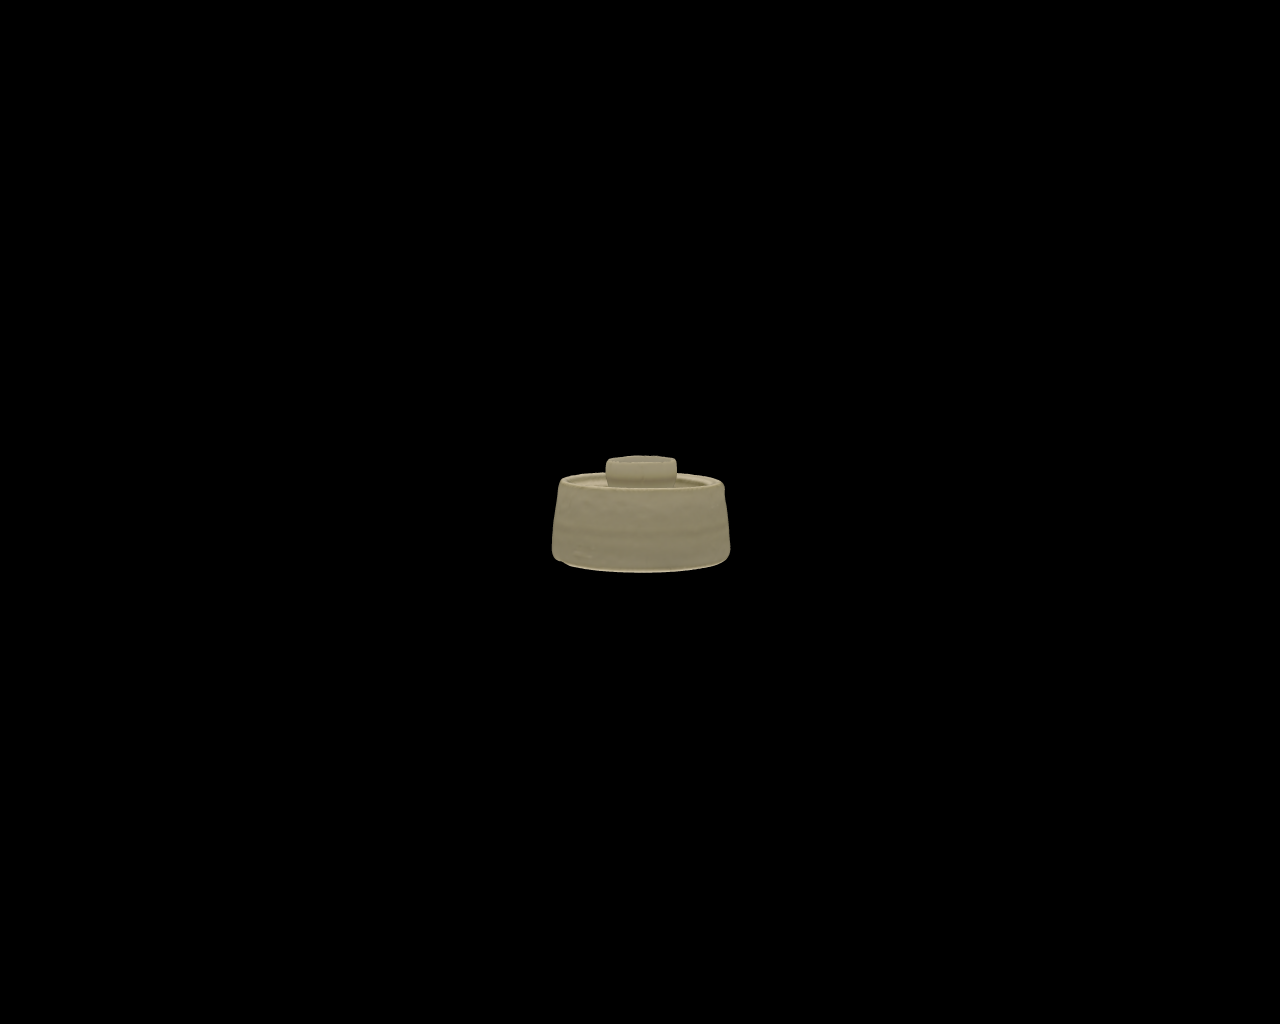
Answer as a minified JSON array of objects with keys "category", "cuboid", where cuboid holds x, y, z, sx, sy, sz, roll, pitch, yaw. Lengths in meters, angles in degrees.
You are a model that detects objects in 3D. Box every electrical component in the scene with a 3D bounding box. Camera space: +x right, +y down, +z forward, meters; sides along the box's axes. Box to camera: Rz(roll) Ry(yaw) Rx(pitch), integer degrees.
[{"category":"electrical component","cuboid":[0.001,-0.003,0.650,0.108,0.060,0.108,0,8,0]}]
